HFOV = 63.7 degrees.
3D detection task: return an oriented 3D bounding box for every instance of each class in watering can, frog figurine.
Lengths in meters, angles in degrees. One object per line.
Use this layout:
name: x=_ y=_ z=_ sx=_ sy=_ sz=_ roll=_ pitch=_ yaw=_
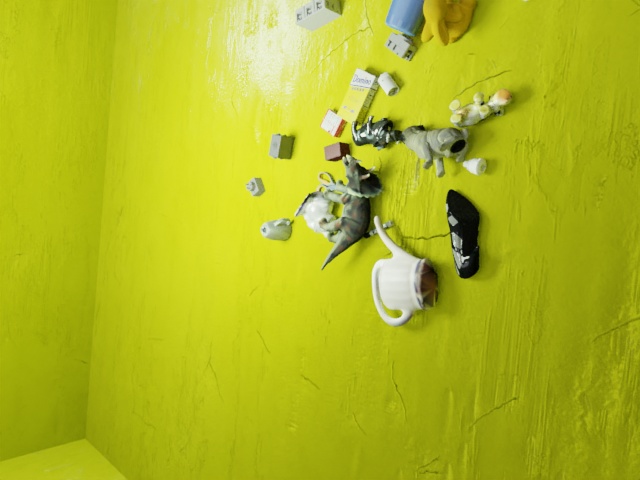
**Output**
watering can: x=0.249 y=0.091 z=1.576 sx=0.223 sy=0.104 sz=0.349 roll=-6 pitch=84 yaw=43
frog figurine: x=0.006 y=-0.093 z=1.841 sx=0.159 sy=0.124 sz=0.136 roll=37 pitch=108 yaw=-1
